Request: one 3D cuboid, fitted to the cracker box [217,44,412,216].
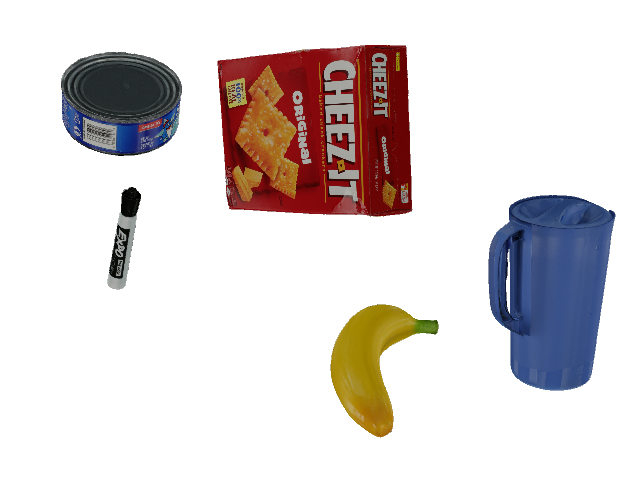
[{"bbox_3d":[-0.011,-0.110,1.088,0.071,0.164,0.214,-10,10,-44],"label":"cracker box"}]

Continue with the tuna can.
[{"bbox_3d":[-0.144,-0.099,0.775,0.086,0.034,0.086,6,42,-6],"label":"tuna can"}]

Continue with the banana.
[{"bbox_3d":[0.043,0.090,0.832,0.070,0.037,0.197,8,22,15],"label":"banana"}]

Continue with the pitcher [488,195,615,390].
[{"bbox_3d":[0.300,0.071,1.398,0.149,0.243,0.144,5,21,15],"label":"pitcher"}]

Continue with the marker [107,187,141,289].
[{"bbox_3d":[-0.195,-0.002,1.062,0.020,0.121,0.020,11,36,-8],"label":"marker"}]
